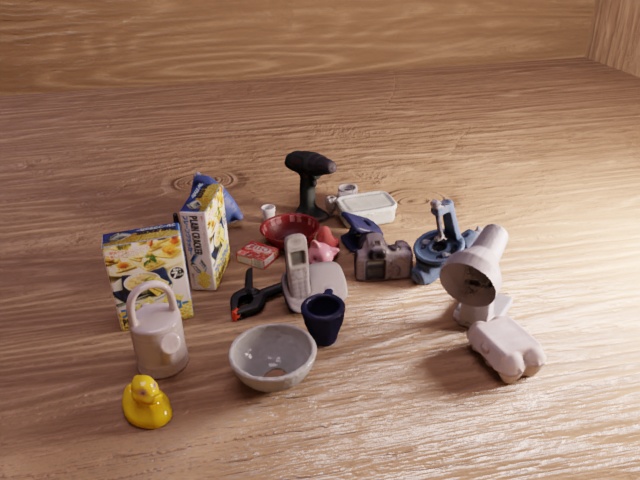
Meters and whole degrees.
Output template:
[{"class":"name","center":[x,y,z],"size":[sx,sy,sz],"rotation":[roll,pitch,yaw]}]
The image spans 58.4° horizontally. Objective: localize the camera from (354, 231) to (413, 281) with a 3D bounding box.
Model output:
[{"class":"camera","center":[0.151,0.025,1.426],"size":[0.143,0.101,0.136],"rotation":[-3,30,-3]}]

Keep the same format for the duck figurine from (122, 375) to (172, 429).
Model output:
[{"class":"duck figurine","center":[-0.314,0.277,1.021],"size":[0.104,0.086,0.078],"rotation":[21,37,33]}]

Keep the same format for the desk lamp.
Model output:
[{"class":"desk lamp","center":[0.335,0.085,1.202],"size":[0.117,0.214,0.204],"rotation":[17,35,29]}]

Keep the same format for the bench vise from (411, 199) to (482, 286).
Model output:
[{"class":"bench vise","center":[0.304,-0.015,1.370],"size":[0.121,0.220,0.208],"rotation":[22,38,35]}]

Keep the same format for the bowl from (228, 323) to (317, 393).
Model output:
[{"class":"bowl","center":[-0.088,0.236,1.093],"size":[0.167,0.075,0.167],"rotation":[-1,30,1]}]

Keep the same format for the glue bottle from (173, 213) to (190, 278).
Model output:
[{"class":"glue bottle","center":[-0.340,0.011,1.398],"size":[0.037,0.173,0.078],"rotation":[4,30,10]}]

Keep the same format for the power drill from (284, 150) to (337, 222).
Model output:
[{"class":"power drill","center":[-0.022,-0.160,1.647],"size":[0.076,0.209,0.228],"rotation":[-20,35,-29]}]

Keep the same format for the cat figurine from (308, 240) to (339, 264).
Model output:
[{"class":"cat figurine","center":[-0.020,0.043,1.385],"size":[0.127,0.118,0.067],"rotation":[12,32,22]}]

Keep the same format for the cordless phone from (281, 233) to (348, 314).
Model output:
[{"class":"cordless phone","center":[-0.015,0.065,1.278],"size":[0.148,0.185,0.094],"rotation":[-13,32,-20]}]

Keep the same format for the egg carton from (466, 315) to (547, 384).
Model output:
[{"class":"egg carton","center":[0.362,0.211,1.125],"size":[0.107,0.069,0.150],"rotation":[-13,32,-19]}]

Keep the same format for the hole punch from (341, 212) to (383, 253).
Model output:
[{"class":"hole punch","center":[0.112,-0.030,1.533],"size":[0.101,0.091,0.108],"rotation":[-11,31,-16]}]

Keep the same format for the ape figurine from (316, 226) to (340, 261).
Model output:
[{"class":"ape figurine","center":[0.014,0.005,1.475],"size":[0.078,0.092,0.076],"rotation":[-5,30,-6]}]

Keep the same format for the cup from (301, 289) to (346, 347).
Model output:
[{"class":"cup","center":[0.009,0.165,1.194],"size":[0.091,0.095,0.118],"rotation":[4,30,10]}]

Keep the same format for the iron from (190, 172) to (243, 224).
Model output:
[{"class":"iron","center":[-0.329,-0.130,1.676],"size":[0.119,0.141,0.257],"rotation":[-21,35,-30]}]

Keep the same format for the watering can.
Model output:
[{"class":"watering can","center":[-0.311,0.167,1.104],"size":[0.172,0.194,0.101],"rotation":[19,36,31]}]
